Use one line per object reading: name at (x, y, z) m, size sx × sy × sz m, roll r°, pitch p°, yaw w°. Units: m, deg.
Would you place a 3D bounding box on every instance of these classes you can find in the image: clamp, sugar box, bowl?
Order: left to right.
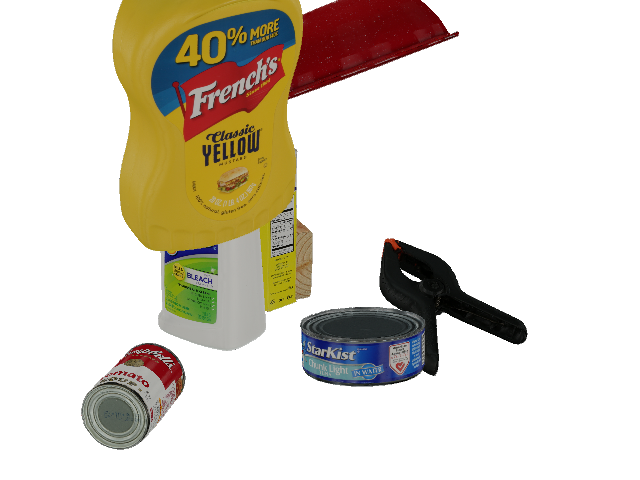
sugar box at (-0.067, -0.022, 1.147) m, size 0.048 × 0.176 × 0.093 m, roll -18°, pitch 28°, yaw -33°
bowl at (0.021, -0.154, 0.818) m, size 0.162 × 0.055 × 0.162 m, roll -20°, pitch 7°, yaw 2°
clamp at (0.121, 0.058, 1.050) m, size 0.120 × 0.039 × 0.171 m, roll -4°, pitch 44°, yaw -25°

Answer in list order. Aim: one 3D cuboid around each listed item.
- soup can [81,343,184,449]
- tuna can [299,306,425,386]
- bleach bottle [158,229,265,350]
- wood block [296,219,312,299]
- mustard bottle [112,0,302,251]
soup can at (-0.177, 0.147, 1.017) m, size 0.068 × 0.068 × 0.102 m, roll 0°, pitch 16°, yaw 12°
tuna can at (0.029, 0.072, 0.732) m, size 0.086 × 0.034 × 0.086 m, roll -1°, pitch 10°, yaw 0°
bleach bottle at (-0.102, -0.033, 0.934) m, size 0.103 × 0.251 × 0.067 m, roll 14°, pitch 27°, yaw 35°
wood block at (-0.092, -0.003, 1.356) m, size 0.090 × 0.090 × 0.206 m, roll -9°, pitch 26°, yaw -23°
mustard bottle at (-0.055, -0.087, 0.532) m, size 0.096 × 0.192 × 0.058 m, roll -18°, pitch 45°, yaw -25°
